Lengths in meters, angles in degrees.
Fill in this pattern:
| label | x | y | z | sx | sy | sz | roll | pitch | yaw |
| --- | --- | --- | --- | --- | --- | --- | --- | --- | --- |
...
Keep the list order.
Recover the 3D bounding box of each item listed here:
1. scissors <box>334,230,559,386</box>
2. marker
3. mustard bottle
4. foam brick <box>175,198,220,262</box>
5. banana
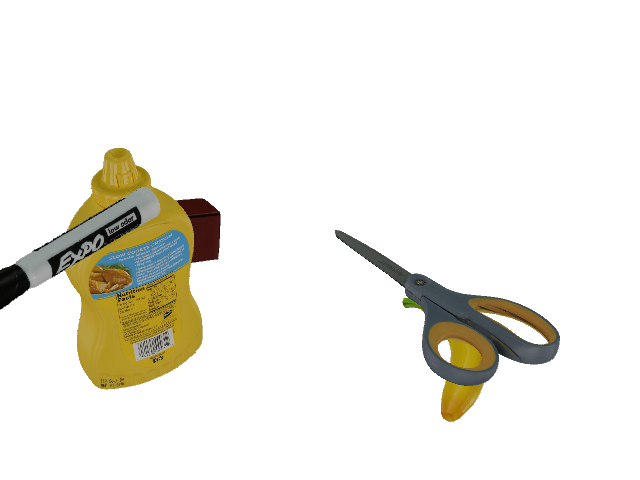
| label | x | y | z | sx | sy | sz | roll | pitch | yaw |
| --- | --- | --- | --- | --- | --- | --- | --- | --- | --- |
| scissors | 0.062 | 0.044 | 0.723 | 0.202 | 0.016 | 0.096 | 22 | 38 | 33 |
| marker | -0.138 | 0.004 | 0.584 | 0.020 | 0.020 | 0.120 | 0 | 27 | 46 |
| mustard bottle | -0.138 | 0.017 | 0.781 | 0.096 | 0.192 | 0.058 | -21 | 43 | -26 |
| foam brick | -0.146 | -0.009 | 1.082 | 0.078 | 0.051 | 0.053 | -7 | 22 | -22 |
| banana | 0.139 | 0.114 | 1.110 | 0.069 | 0.037 | 0.198 | -25 | 31 | 7 |
